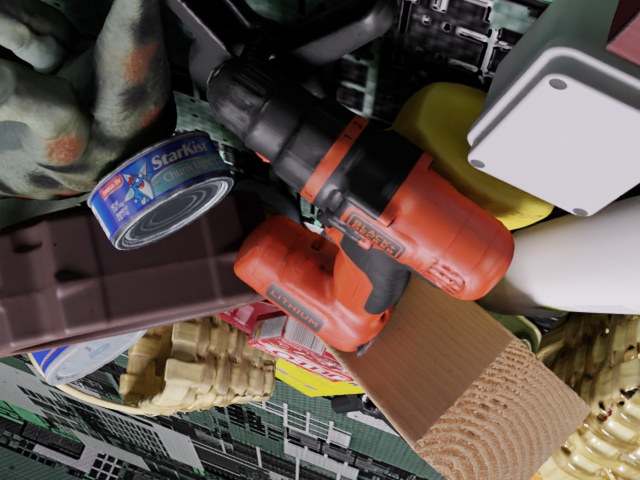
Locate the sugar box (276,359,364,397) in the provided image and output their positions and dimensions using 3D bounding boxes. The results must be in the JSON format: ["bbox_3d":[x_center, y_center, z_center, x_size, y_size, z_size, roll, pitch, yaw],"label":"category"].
[{"bbox_3d":[0.008,0.121,1.086,0.093,0.048,0.177,32,158,-22],"label":"sugar box"}]

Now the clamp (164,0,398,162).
[{"bbox_3d":[-0.044,-0.109,0.596,0.164,0.036,0.210,27,160,6],"label":"clamp"}]

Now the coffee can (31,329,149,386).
[{"bbox_3d":[-0.226,0.040,0.928,0.140,0.102,0.103,55,163,12],"label":"coffee can"}]

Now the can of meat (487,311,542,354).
[{"bbox_3d":[0.114,0.077,0.859,0.102,0.057,0.084,37,157,-31],"label":"can of meat"}]

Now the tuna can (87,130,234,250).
[{"bbox_3d":[-0.096,-0.029,0.650,0.034,0.086,0.086,59,160,9],"label":"tuna can"}]

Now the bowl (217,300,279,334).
[{"bbox_3d":[-0.017,0.058,0.935,0.162,0.055,0.162,18,163,6],"label":"bowl"}]

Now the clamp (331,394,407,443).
[{"bbox_3d":[0.070,0.184,1.183,0.120,0.039,0.171,20,159,7],"label":"clamp"}]

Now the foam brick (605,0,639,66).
[{"bbox_3d":[0.161,-0.090,0.413,0.078,0.053,0.051,24,159,-4],"label":"foam brick"}]

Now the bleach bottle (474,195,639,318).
[{"bbox_3d":[0.157,0.016,0.634,0.102,0.068,0.251,9,171,-25],"label":"bleach bottle"}]

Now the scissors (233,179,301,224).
[{"bbox_3d":[-0.006,0.001,0.848,0.201,0.016,0.096,29,163,-15],"label":"scissors"}]

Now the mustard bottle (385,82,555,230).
[{"bbox_3d":[0.058,-0.030,0.653,0.096,0.058,0.192,30,158,-14],"label":"mustard bottle"}]

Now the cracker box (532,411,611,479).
[{"bbox_3d":[0.253,0.211,1.020,0.214,0.072,0.164,4,153,39],"label":"cracker box"}]

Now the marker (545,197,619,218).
[{"bbox_3d":[0.134,-0.022,0.653,0.020,0.020,0.121,31,158,-21],"label":"marker"}]

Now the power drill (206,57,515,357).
[{"bbox_3d":[0.003,-0.010,0.617,0.184,0.057,0.188,37,157,1],"label":"power drill"}]

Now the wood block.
[{"bbox_3d":[0.072,0.076,0.720,0.090,0.091,0.206,41,-179,-31],"label":"wood block"}]

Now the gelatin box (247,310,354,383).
[{"bbox_3d":[-0.004,0.087,0.862,0.089,0.030,0.073,27,162,-20],"label":"gelatin box"}]
